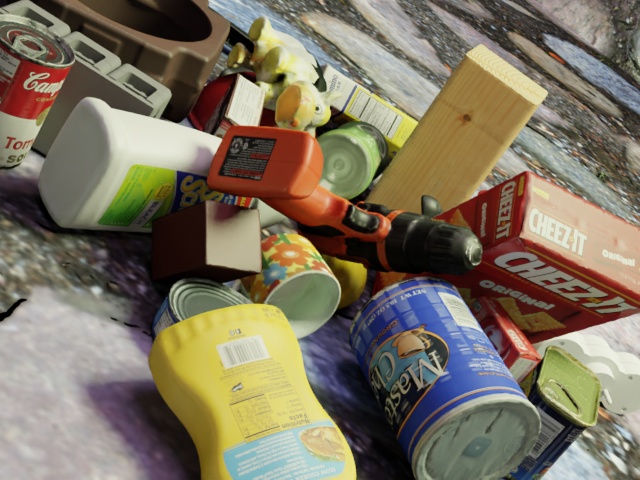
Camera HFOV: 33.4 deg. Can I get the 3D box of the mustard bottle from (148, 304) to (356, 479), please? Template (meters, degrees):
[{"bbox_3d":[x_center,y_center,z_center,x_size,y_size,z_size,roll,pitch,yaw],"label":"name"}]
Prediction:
[{"bbox_3d":[-0.031,0.134,0.670,0.096,0.058,0.192,-10,57,-32],"label":"mustard bottle"}]

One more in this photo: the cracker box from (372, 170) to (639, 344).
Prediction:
[{"bbox_3d":[0.173,0.031,0.958,0.164,0.214,0.072,23,64,-24],"label":"cracker box"}]

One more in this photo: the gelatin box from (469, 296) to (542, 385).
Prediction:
[{"bbox_3d":[0.137,0.105,0.914,0.030,0.089,0.073,15,31,-37],"label":"gelatin box"}]

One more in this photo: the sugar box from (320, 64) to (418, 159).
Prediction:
[{"bbox_3d":[0.053,-0.146,1.268,0.176,0.048,0.093,27,-3,-22],"label":"sugar box"}]

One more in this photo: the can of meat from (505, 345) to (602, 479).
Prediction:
[{"bbox_3d":[0.186,0.149,0.899,0.057,0.084,0.102,36,25,4],"label":"can of meat"}]

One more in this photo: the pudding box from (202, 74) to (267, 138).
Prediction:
[{"bbox_3d":[-0.090,-0.094,0.997,0.039,0.090,0.113,28,26,-14],"label":"pudding box"}]

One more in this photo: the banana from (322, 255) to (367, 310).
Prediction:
[{"bbox_3d":[0.010,0.011,0.991,0.069,0.037,0.198,26,25,-16],"label":"banana"}]

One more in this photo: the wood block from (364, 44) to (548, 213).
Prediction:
[{"bbox_3d":[0.140,-0.093,1.137,0.091,0.206,0.090,37,25,6],"label":"wood block"}]

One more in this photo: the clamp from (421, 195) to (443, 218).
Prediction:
[{"bbox_3d":[0.116,0.005,1.057,0.171,0.120,0.039,20,67,-31],"label":"clamp"}]

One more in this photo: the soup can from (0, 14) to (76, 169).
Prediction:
[{"bbox_3d":[-0.243,-0.115,0.834,0.068,0.102,0.068,27,25,-14],"label":"soup can"}]

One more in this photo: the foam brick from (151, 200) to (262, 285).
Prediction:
[{"bbox_3d":[-0.088,0.004,0.820,0.052,0.078,0.051,11,72,-40],"label":"foam brick"}]

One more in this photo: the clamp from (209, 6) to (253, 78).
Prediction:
[{"bbox_3d":[-0.070,-0.223,1.316,0.209,0.036,0.165,10,40,-43],"label":"clamp"}]

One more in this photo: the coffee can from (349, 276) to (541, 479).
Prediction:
[{"bbox_3d":[0.094,0.111,0.833,0.102,0.103,0.140,16,30,-34],"label":"coffee can"}]

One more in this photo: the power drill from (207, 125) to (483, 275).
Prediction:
[{"bbox_3d":[0.016,-0.024,0.851,0.185,0.057,0.187,7,-18,42],"label":"power drill"}]

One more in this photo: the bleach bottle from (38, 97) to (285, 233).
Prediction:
[{"bbox_3d":[-0.102,-0.050,0.888,0.250,0.103,0.068,4,43,-47],"label":"bleach bottle"}]

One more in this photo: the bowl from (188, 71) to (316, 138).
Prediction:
[{"bbox_3d":[-0.062,-0.132,1.144,0.162,0.055,0.162,27,25,-14],"label":"bowl"}]

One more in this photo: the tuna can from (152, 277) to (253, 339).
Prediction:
[{"bbox_3d":[-0.079,0.068,0.783,0.086,0.034,0.086,27,26,-14],"label":"tuna can"}]

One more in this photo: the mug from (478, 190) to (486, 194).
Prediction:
[{"bbox_3d":[0.191,0.012,1.157,0.093,0.082,0.117,20,28,-28],"label":"mug"}]
